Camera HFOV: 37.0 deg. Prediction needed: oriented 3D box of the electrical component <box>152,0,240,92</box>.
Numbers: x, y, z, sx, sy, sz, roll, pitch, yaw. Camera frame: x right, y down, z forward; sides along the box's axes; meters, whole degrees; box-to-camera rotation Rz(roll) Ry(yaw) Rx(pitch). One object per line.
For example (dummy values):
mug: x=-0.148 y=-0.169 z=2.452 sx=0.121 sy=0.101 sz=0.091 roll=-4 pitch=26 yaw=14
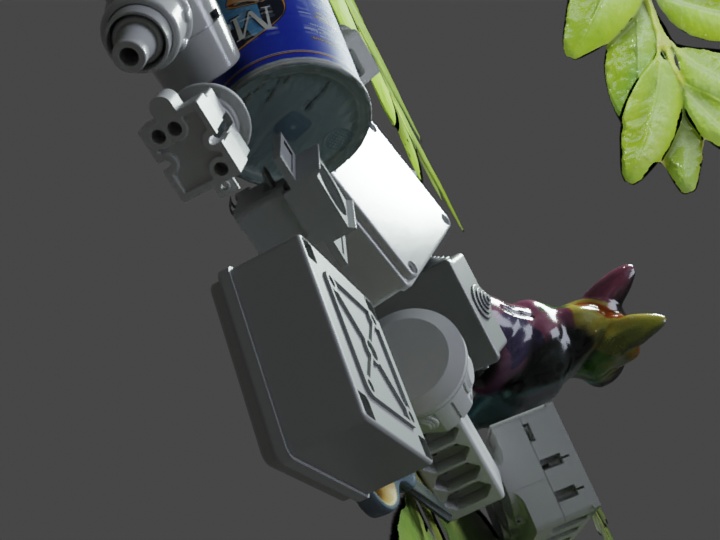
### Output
electrical component: x=-0.102 y=-0.134 z=0.627 sx=0.055 sy=0.055 sz=0.047 roll=-97 pitch=161 yaw=-63

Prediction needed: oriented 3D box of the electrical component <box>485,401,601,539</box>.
electrical component: x=0.141 y=0.180 z=0.890 sx=0.150 sy=0.062 sz=0.089 roll=84 pitch=-15 yaw=-66

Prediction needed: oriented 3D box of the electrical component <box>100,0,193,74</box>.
electrical component: x=-0.115 y=-0.123 z=0.564 sx=0.048 sy=0.048 sz=0.062 roll=57 pitch=18 yaw=-28

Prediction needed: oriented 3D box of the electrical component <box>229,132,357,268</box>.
electrical component: x=-0.041 y=-0.037 z=0.654 sx=0.081 sy=0.064 sz=0.042 roll=59 pitch=10 yaw=-25

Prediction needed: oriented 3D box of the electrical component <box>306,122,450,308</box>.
electrical component: x=0.003 y=-0.041 z=0.784 sx=0.108 sy=0.056 sz=0.108 roll=51 pitch=30 yaw=-8

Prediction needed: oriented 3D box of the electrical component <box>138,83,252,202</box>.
electrical component: x=-0.085 y=-0.073 z=0.580 sx=0.066 sy=0.048 sz=0.055 roll=59 pitch=18 yaw=-20

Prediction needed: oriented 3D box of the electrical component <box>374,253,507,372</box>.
electrical component: x=0.059 y=0.043 z=0.854 sx=0.099 sy=0.100 sz=0.048 roll=63 pitch=23 yaw=-1

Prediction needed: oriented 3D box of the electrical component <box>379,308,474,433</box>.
electrical component: x=0.038 y=0.071 z=0.732 sx=0.051 sy=0.080 sz=0.080 roll=57 pitch=11 yaw=-54

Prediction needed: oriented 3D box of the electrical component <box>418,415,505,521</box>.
electrical component: x=0.067 y=0.130 z=0.812 sx=0.083 sy=0.047 sz=0.075 roll=60 pitch=10 yaw=-17

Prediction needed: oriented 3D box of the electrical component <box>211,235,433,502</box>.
electrical component: x=-0.018 y=0.054 z=0.558 sx=0.108 sy=0.056 sz=0.108 roll=45 pitch=20 yaw=-59

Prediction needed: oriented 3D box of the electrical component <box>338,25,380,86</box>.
electrical component: x=-0.028 y=-0.200 z=1.042 sx=0.089 sy=0.056 sz=0.050 roll=15 pitch=-37 yaw=56
